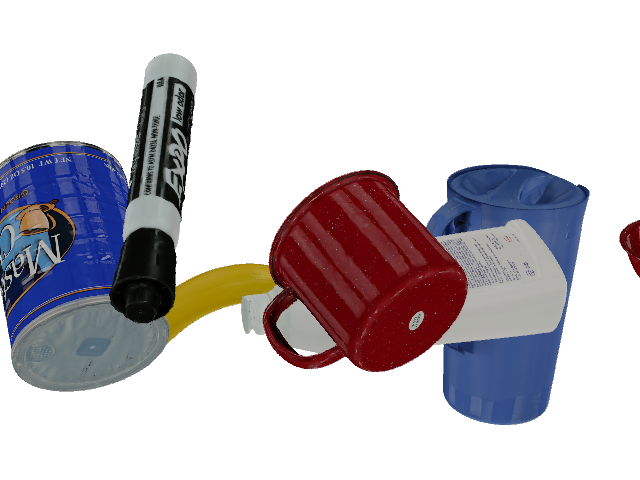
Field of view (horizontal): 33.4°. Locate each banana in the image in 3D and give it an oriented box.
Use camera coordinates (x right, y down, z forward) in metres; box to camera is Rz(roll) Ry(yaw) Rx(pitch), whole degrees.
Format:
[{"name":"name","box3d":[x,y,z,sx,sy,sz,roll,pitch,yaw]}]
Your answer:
[{"name":"banana","box3d":[-0.103,0.062,1.008,0.198,0.069,0.037,-17,22,17]}]

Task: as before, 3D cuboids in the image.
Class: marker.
[{"name":"marker","box3d":[-0.052,-0.020,0.345,0.020,0.020,0.121,0,43,-3]}]

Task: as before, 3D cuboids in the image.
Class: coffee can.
[{"name":"coffee can","box3d":[-0.170,0.017,0.732,0.102,0.140,0.103,-15,-34,-11]}]

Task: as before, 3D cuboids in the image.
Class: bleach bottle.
[{"name":"bleach bottle","box3d":[0.061,0.041,0.845,0.250,0.068,0.102,-5,36,-15]}]

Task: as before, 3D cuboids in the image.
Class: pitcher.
[{"name":"pitcher","box3d":[0.173,0.056,1.045,0.149,0.243,0.145,5,22,8]}]

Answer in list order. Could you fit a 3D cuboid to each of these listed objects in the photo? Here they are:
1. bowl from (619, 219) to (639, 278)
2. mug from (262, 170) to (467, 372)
[{"name":"bowl","box3d":[0.403,0.026,1.150,0.162,0.055,0.162,-2,24,1]},{"name":"mug","box3d":[0.020,0.028,0.611,0.117,0.082,0.093,-36,-34,-6]}]
